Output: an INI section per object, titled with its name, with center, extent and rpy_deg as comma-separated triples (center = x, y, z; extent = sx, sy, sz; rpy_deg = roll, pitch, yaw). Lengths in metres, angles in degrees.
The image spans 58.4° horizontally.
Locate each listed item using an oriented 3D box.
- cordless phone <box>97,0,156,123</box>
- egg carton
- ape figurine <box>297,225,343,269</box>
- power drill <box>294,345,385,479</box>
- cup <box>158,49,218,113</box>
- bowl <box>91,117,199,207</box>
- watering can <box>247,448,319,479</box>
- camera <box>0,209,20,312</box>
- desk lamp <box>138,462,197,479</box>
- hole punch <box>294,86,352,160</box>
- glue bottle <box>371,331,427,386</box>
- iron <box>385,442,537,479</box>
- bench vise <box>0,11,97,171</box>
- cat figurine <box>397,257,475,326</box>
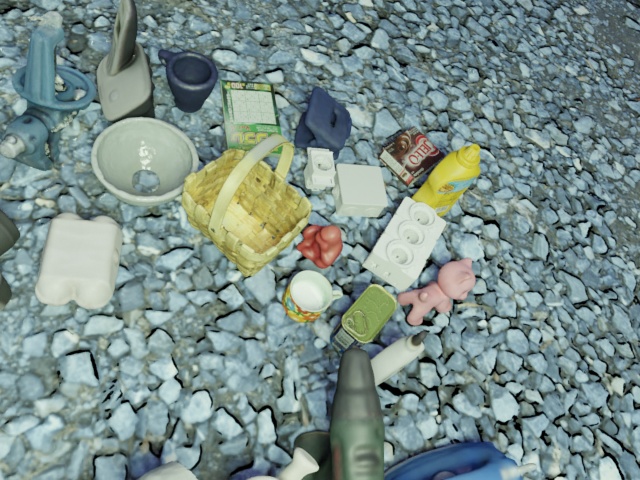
[cordless phone]
center = -0.329, -0.301, 0.971
extent = 0.094, 0.185, 0.147
rpy_deg = -11, 65, -23
[egg carton]
center = -0.351, 0.030, 0.843
extent = 0.107, 0.069, 0.150
rpy_deg = 5, 60, -16
[ape figurine]
center = 0.009, 0.003, 0.966
extent = 0.076, 0.092, 0.077
rpy_deg = -1, 62, -19
[power drill]
center = 0.026, 0.277, 0.745
extent = 0.076, 0.208, 0.229
rpy_deg = 3, 60, -17
[cup]
center = -0.248, -0.286, 1.044
extent = 0.117, 0.095, 0.092
rpy_deg = 33, 56, 2
[bowl]
center = -0.287, -0.116, 0.945
extent = 0.168, 0.074, 0.167
rpy_deg = 8, 59, -14
[watering can]
center = -0.069, 0.331, 0.690
extent = 0.101, 0.194, 0.173
rpy_deg = 21, 57, -6
[camera]
center = -0.478, 0.020, 0.787
extent = 0.143, 0.100, 0.137
rpy_deg = 38, 57, 5
[desk lamp]
center = -0.223, 0.344, 0.619
extent = 0.204, 0.213, 0.118
rpy_deg = -21, 70, -28
[hole punch]
center = 0.013, -0.226, 1.101
extent = 0.101, 0.091, 0.108
rpy_deg = 17, 57, -9
[glue bottle]
center = 0.121, 0.171, 0.860
extent = 0.078, 0.173, 0.037
rpy_deg = -23, 70, -28
[iron]
center = 0.169, 0.350, 0.792
extent = 0.259, 0.141, 0.118
rpy_deg = -7, 64, -22
[bench vise]
center = -0.413, -0.221, 0.876
extent = 0.122, 0.219, 0.207
rpy_deg = 5, 60, -15
[cat figurine]
center = 0.209, 0.081, 0.974
extent = 0.128, 0.117, 0.067
rpy_deg = -20, 69, -27
